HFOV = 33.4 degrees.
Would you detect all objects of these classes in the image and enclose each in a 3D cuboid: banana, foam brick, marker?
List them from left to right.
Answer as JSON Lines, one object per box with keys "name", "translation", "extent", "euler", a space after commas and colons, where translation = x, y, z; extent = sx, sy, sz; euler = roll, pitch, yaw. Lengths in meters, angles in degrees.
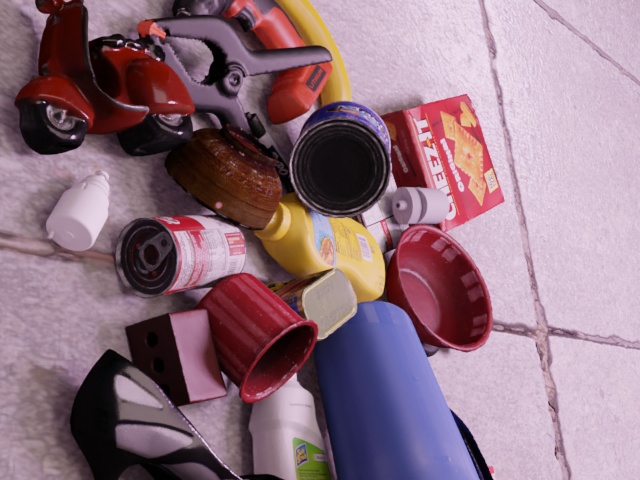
{"name": "foam brick", "translation": [-0.121, 0.102, 0.896], "extent": [0.051, 0.053, 0.078], "euler": [-5, 78, -58]}
{"name": "marker", "translation": [-0.046, -0.086, 1.132], "extent": [0.121, 0.020, 0.020], "euler": [56, 36, -26]}
{"name": "banana", "translation": [-0.006, -0.219, 1.242], "extent": [0.069, 0.037, 0.198], "euler": [-35, 105, -57]}

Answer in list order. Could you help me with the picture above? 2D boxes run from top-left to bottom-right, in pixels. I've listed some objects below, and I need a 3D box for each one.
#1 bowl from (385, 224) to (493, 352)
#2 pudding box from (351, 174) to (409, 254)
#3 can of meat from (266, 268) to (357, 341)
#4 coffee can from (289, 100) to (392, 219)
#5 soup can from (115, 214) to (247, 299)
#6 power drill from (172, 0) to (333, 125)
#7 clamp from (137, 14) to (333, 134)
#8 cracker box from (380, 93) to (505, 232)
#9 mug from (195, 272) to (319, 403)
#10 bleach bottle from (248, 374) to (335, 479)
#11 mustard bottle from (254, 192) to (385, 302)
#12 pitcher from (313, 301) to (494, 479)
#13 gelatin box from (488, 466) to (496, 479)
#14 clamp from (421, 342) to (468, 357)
{"name": "bowl", "translation": [0.128, 0.064, 1.245], "extent": [0.161, 0.055, 0.162], "euler": [26, 48, -33]}
{"name": "pudding box", "translation": [0.061, -0.027, 1.254], "extent": [0.113, 0.039, 0.090], "euler": [-22, 94, -60]}
{"name": "can of meat", "translation": [-0.023, 0.070, 1.033], "extent": [0.101, 0.084, 0.057], "euler": [-33, 104, -57]}
{"name": "coffee can", "translation": [0.023, -0.087, 1.117], "extent": [0.140, 0.103, 0.103], "euler": [-77, 144, -76]}
{"name": "soup can", "translation": [-0.119, 0.012, 0.927], "extent": [0.102, 0.069, 0.068], "euler": [-6, 80, -58]}
{"name": "power drill", "translation": [-0.068, -0.218, 1.125], "extent": [0.187, 0.057, 0.184], "euler": [57, 38, -26]}
{"name": "clamp", "translation": [-0.092, -0.147, 1.044], "extent": [0.209, 0.036, 0.164], "euler": [20, 89, -38]}
{"name": "cracker box", "translation": [0.155, -0.099, 1.402], "extent": [0.213, 0.072, 0.164], "euler": [-23, 95, -58]}
{"name": "mug", "translation": [-0.063, 0.090, 0.951], "extent": [0.093, 0.082, 0.117], "euler": [-36, 153, -27]}
{"name": "bleach bottle", "translation": [-0.018, 0.237, 0.985], "extent": [0.102, 0.068, 0.251], "euler": [23, 54, -56]}
{"name": "mustard bottle", "translation": [-0.008, 0.002, 1.111], "extent": [0.191, 0.058, 0.096], "euler": [27, 42, -49]}
{"name": "pitcher", "translation": [0.076, 0.182, 1.035], "extent": [0.149, 0.145, 0.243], "euler": [69, 4, -46]}
{"name": "gelatin box", "translation": [0.159, 0.280, 1.095], "extent": [0.073, 0.030, 0.089], "euler": [10, 69, -56]}
{"name": "clamp", "translation": [0.131, 0.089, 1.309], "extent": [0.171, 0.039, 0.120], "euler": [-3, 68, -56]}
